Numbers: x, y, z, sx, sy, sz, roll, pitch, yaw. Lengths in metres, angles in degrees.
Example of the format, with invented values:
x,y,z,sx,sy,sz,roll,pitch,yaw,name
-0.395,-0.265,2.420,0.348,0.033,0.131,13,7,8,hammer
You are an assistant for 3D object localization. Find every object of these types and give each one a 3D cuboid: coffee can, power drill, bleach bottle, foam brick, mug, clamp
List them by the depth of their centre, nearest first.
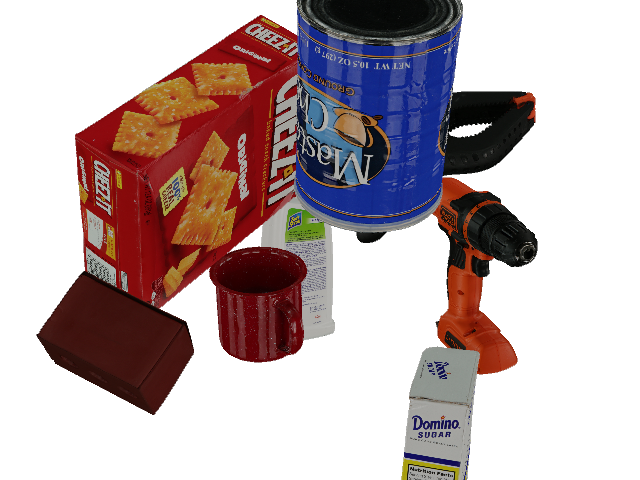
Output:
x,y,z,sx,sy,sz,roll,pitch,yaw,name
-0.127,0.065,0.672,0.078,0.051,0.053,24,-25,14,foam brick
0.035,-0.091,0.695,0.103,0.140,0.103,1,38,-1,coffee can
0.098,-0.078,0.948,0.210,0.164,0.036,-15,-43,-2,clamp
-0.051,0.068,1.020,0.093,0.081,0.117,-20,34,-32,mug
0.170,0.041,1.117,0.057,0.188,0.185,-11,25,-16,power drill
-0.024,-0.002,1.325,0.102,0.251,0.068,-8,22,-33,bleach bottle

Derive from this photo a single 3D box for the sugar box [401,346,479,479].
x,y,z,sx,sy,sz,roll,pitch,yaw,name
0.077,0.170,0.732,0.048,0.176,0.093,5,16,11,sugar box

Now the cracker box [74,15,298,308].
x,y,z,sx,sy,sz,roll,pitch,yaw,name
-0.093,-0.058,0.853,0.072,0.164,0.213,32,49,22,cracker box
